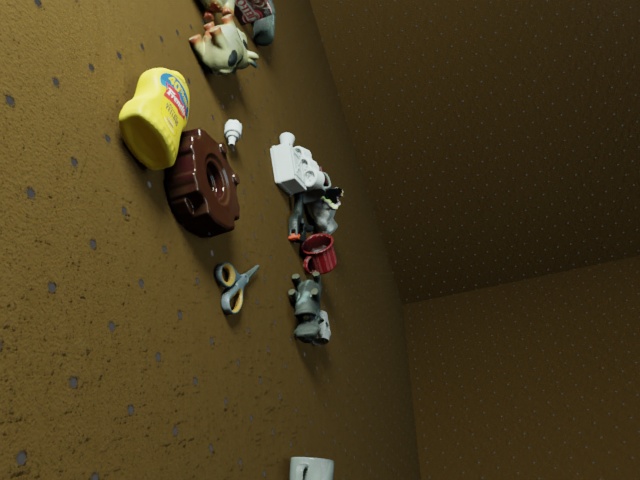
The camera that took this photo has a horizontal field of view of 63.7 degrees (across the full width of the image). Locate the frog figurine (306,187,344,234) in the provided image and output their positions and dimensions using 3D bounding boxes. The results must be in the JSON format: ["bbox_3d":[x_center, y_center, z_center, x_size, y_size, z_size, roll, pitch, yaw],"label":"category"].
[{"bbox_3d":[0.005,-0.082,1.620,0.141,0.122,0.156,-102,-153,-49],"label":"frog figurine"}]
